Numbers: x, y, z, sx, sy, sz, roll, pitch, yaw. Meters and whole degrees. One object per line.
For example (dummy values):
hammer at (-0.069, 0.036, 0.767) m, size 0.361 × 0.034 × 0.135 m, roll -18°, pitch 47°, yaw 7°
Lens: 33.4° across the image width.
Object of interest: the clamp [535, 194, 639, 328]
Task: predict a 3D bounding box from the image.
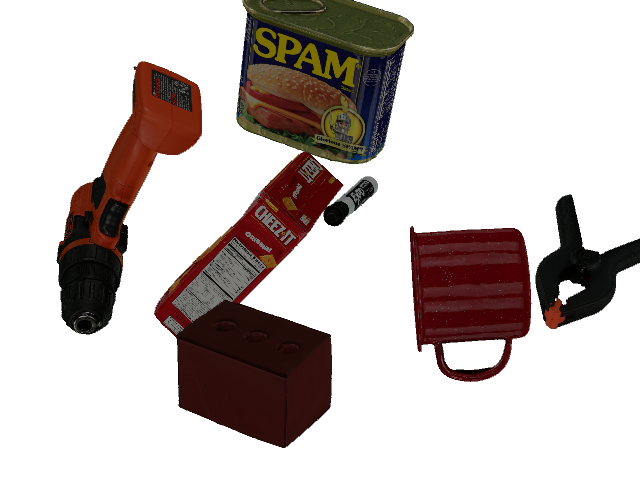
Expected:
clamp at (0.265, 0.019, 1.096) m, size 0.120 × 0.039 × 0.171 m, roll 28°, pitch 51°, yaw 32°

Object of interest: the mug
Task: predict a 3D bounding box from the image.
mug at (0.110, 0.045, 0.783) m, size 0.081 × 0.117 × 0.093 m, roll -4°, pitch -15°, yaw 4°

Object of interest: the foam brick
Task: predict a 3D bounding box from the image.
foam brick at (-0.039, 0.077, 0.625) m, size 0.078 × 0.051 × 0.052 m, roll 16°, pitch 28°, yaw 25°

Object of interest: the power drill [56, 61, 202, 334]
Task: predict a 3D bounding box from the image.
power drill at (-0.161, -0.037, 0.867) m, size 0.057 × 0.188 × 0.184 m, roll 22°, pitch 29°, yaw -24°

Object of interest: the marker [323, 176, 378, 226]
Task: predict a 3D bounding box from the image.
marker at (0.028, -0.036, 0.964) m, size 0.020 × 0.020 × 0.121 m, roll 0°, pitch 16°, yaw 19°

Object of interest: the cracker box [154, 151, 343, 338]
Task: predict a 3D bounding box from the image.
cracker box at (-0.083, 0.008, 1.231) m, size 0.214 × 0.072 × 0.164 m, roll -45°, pitch 5°, yaw 26°

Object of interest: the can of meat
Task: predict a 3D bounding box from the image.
can of meat at (-0.001, -0.103, 0.662) m, size 0.102 × 0.084 × 0.057 m, roll 21°, pitch 37°, yaw 16°
